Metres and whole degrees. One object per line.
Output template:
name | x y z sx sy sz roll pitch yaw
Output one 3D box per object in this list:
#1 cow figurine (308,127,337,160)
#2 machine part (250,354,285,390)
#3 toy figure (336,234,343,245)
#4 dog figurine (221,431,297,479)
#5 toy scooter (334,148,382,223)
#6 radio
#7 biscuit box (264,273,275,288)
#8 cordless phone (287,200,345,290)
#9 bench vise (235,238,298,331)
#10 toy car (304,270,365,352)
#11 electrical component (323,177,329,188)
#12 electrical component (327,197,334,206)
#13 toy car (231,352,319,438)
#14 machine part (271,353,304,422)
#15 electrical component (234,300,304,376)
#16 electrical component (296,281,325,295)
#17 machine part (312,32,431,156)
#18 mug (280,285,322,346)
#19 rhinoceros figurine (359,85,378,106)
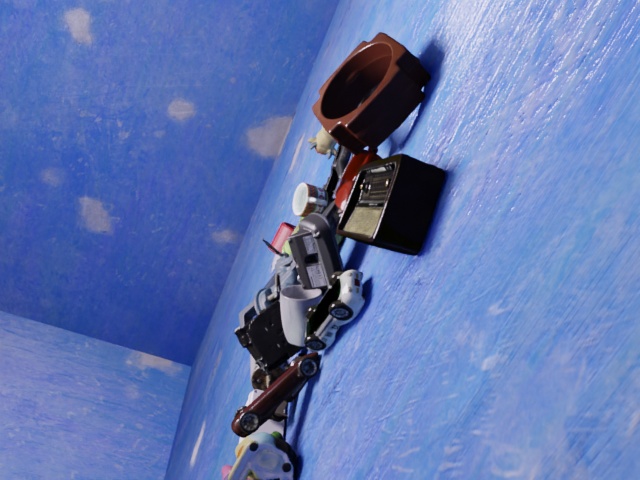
cow figurine | 0.041 -0.296 1.402 0.195 0.085 0.127 -53 8 50
machine part | -0.120 0.280 1.216 0.243 0.079 0.079 -129 60 -76
toy figure | -0.006 -0.006 1.179 0.180 0.082 0.089 146 144 -74
dog figurine | -0.122 0.421 0.958 0.219 0.108 0.191 150 138 -75
toy scooter | 0.077 -0.105 1.004 0.184 0.075 0.135 -87 22 -66
radio | 0.099 -0.054 0.821 0.230 0.073 0.131 -162 91 -77
biscuit box | -0.106 0.130 1.436 0.202 0.059 0.063 129 158 -58
cordless phone | 0.018 0.006 1.035 0.184 0.089 0.146 -53 -51 -63
bench vise | -0.117 0.140 1.264 0.240 0.128 0.224 -38 49 25
toy car | 0.021 0.125 0.926 0.201 0.056 0.073 121 157 -46
electrical component | 0.015 -0.118 1.393 0.063 0.021 0.094 125 159 -50
electrical component | 0.049 -0.099 1.167 0.102 0.045 0.078 148 138 -70
toy car | -0.075 0.277 0.970 0.202 0.053 0.089 -39 -3 -20
machine part | -0.068 0.294 1.063 0.084 0.039 0.139 -46 14 42
electrical component | -0.090 0.193 1.100 0.134 0.115 0.058 -37 -2 -27
electrical component | -0.013 0.087 1.136 0.119 0.048 0.075 125 161 -50
machine part | 0.091 -0.269 0.996 0.201 0.087 0.201 -47 34 15
mug | -0.033 0.147 1.057 0.109 0.081 0.107 -26 -59 -63
rhinoceros figurine | 0.117 -0.318 1.180 0.190 0.073 0.112 -86 9 -46
